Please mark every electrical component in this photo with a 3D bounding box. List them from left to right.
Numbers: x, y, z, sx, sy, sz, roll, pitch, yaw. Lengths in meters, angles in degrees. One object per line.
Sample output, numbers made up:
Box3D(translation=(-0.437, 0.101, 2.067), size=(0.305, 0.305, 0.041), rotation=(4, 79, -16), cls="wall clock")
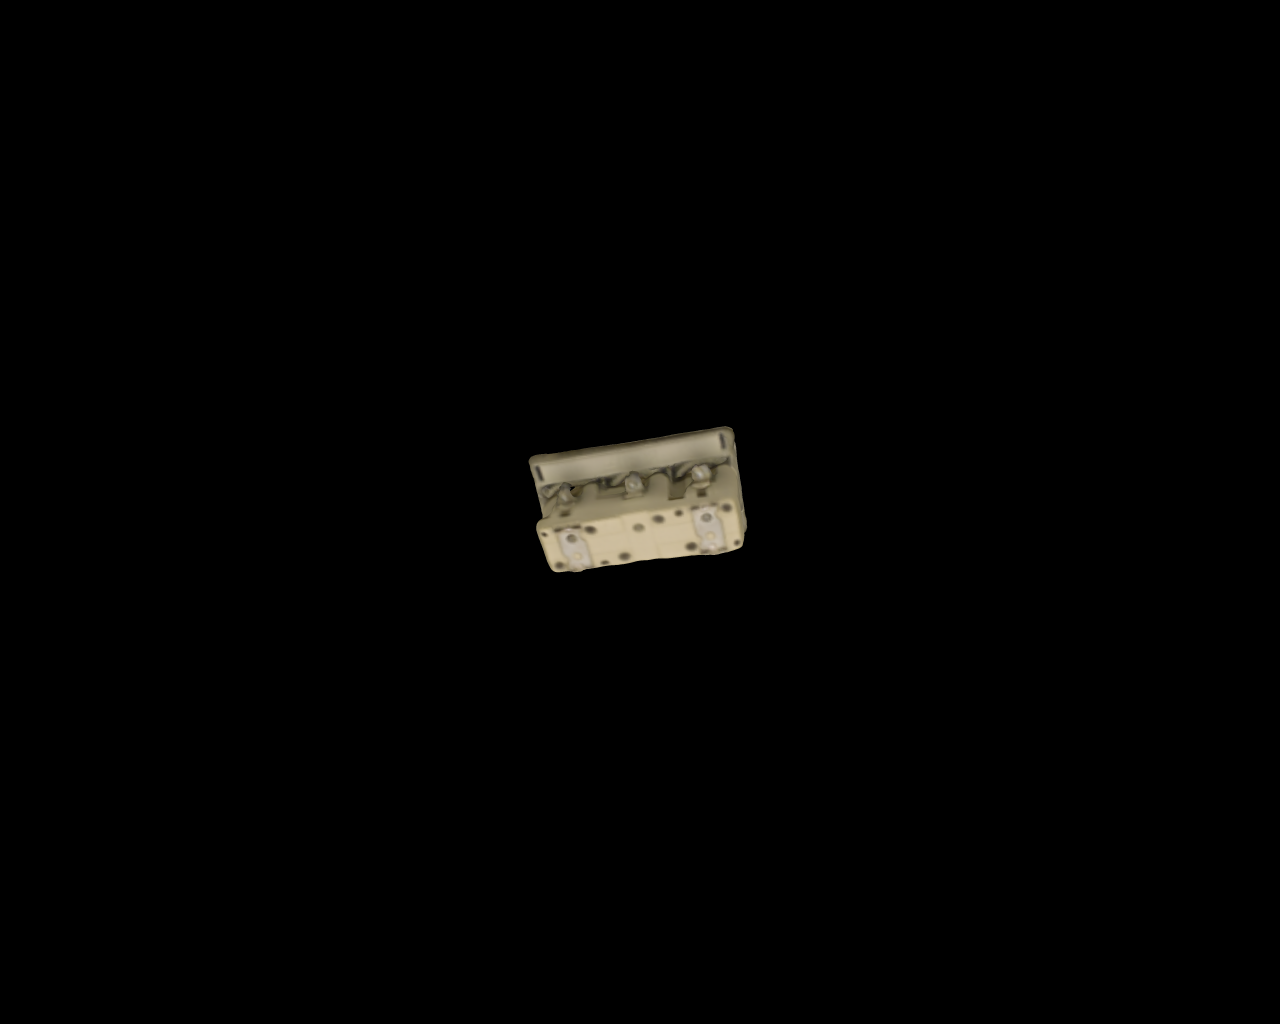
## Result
Box3D(translation=(0.001, -0.003, 0.650), size=(0.121, 0.078, 0.063), rotation=(-7, 40, 6), cls="electrical component")
